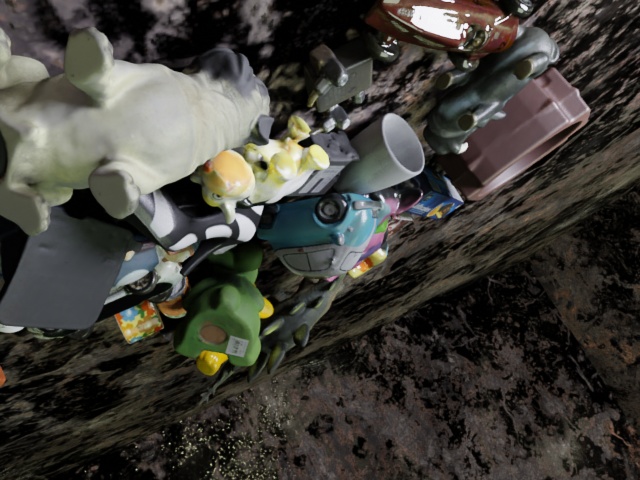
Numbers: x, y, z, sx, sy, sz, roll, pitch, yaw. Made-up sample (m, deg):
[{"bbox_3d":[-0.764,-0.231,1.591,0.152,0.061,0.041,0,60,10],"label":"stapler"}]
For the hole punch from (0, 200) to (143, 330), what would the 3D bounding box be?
[{"bbox_3d":[-0.256,0.013,0.508,0.115,0.092,0.142,-62,149,1],"label":"hole punch"}]

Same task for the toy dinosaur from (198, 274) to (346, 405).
[{"bbox_3d":[-0.091,0.179,1.070,0.471,0.105,0.198,-47,-178,30],"label":"toy dinosaur"}]

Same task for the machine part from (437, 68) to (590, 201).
[{"bbox_3d":[0.281,-0.148,0.788,0.201,0.087,0.201,-40,168,22],"label":"machine part"}]

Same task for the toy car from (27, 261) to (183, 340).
[{"bbox_3d":[-0.273,0.074,0.690,0.202,0.056,0.073,-24,163,-2],"label":"toy car"}]

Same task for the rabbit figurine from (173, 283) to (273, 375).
[{"bbox_3d":[-0.162,0.132,0.943,0.162,0.122,0.173,-19,143,-35],"label":"rabbit figurine"}]

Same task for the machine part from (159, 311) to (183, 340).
[{"bbox_3d":[-0.211,0.123,0.858,0.139,0.084,0.039,-18,140,36],"label":"machine part"}]

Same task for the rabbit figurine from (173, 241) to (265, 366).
[{"bbox_3d":[-0.136,0.066,0.765,0.121,0.170,0.158,6,127,-3],"label":"rabbit figurine"}]

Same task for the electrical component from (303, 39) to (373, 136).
[{"bbox_3d":[0.016,-0.143,0.509,0.078,0.045,0.102,-23,163,-9],"label":"electrical component"}]

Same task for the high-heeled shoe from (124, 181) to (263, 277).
[{"bbox_3d":[-0.126,-0.056,0.537,0.145,0.086,0.248,-51,155,-18],"label":"high-heeled shoe"}]

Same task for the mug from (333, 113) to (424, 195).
[{"bbox_3d":[0.070,-0.100,0.679,0.107,0.080,0.109,-24,175,37],"label":"mug"}]

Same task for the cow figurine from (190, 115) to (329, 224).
[{"bbox_3d":[-0.070,-0.063,0.523,0.098,0.068,0.167,-39,173,34],"label":"cow figurine"}]

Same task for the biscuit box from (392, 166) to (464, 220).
[{"bbox_3d":[0.186,-0.080,0.928,0.063,0.059,0.202,-35,161,23],"label":"biscuit box"}]

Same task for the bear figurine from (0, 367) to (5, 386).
[{"bbox_3d":[-0.414,0.113,0.473,0.196,0.132,0.120,-28,157,-17],"label":"bear figurine"}]

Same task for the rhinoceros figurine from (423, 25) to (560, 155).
[{"bbox_3d":[0.193,-0.177,0.649,0.112,0.073,0.190,-25,165,-46],"label":"rhinoceros figurine"}]

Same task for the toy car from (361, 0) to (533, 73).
[{"bbox_3d":[0.123,-0.199,0.498,0.202,0.053,0.089,-13,161,-43],"label":"toy car"}]

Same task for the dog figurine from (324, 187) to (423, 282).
[{"bbox_3d":[0.076,-0.035,0.820,0.191,0.108,0.219,-8,152,-46],"label":"dog figurine"}]

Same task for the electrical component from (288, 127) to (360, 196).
[{"bbox_3d":[-0.020,-0.080,0.638,0.119,0.048,0.075,-41,159,33],"label":"electrical component"}]

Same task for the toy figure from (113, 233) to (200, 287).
[{"bbox_3d":[-0.198,0.011,0.621,0.154,0.057,0.064,-19,-155,-25],"label":"toy figure"}]

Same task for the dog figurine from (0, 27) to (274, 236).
[{"bbox_3d":[-0.141,-0.084,0.388,0.173,0.121,0.190,10,-162,15],"label":"dog figurine"}]

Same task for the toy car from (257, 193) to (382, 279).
[{"bbox_3d":[-0.001,-0.002,0.674,0.162,0.103,0.109,-8,176,20],"label":"toy car"}]
